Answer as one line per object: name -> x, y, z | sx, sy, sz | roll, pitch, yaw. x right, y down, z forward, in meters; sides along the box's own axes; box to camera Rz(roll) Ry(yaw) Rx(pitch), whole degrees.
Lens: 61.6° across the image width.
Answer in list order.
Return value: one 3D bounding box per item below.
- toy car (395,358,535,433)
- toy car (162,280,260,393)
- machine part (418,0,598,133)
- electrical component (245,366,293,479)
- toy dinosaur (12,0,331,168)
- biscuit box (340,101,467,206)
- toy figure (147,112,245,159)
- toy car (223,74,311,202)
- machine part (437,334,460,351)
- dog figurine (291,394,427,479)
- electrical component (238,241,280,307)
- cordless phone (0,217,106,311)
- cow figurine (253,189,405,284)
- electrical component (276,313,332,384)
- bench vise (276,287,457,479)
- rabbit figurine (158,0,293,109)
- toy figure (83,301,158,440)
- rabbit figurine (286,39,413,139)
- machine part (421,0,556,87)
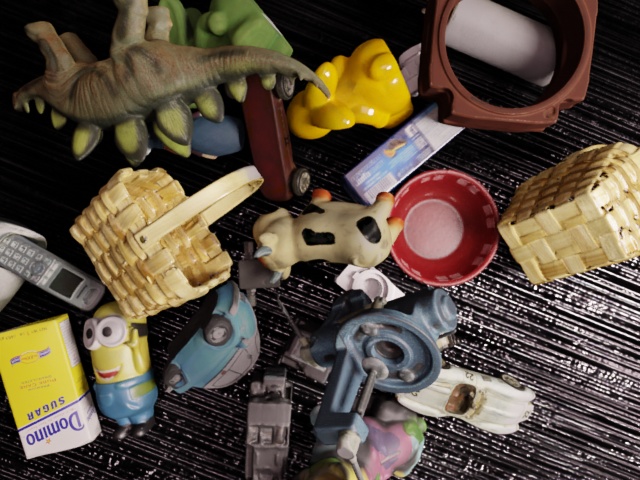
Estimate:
toy car -> 0.201, 0.214, 0.740 | 0.202, 0.056, 0.073 | 17, 107, -8
toy car -> -0.135, 0.144, 0.724 | 0.103, 0.109, 0.161 | 36, 97, -18
machine part -> 0.232, -0.244, 0.680 | 0.202, 0.087, 0.200 | 5, 94, -2
electrical component -> -0.067, 0.240, 0.716 | 0.058, 0.115, 0.134 | 4, 91, -4
toy dinosaur -> -0.217, -0.196, 0.670 | 0.472, 0.105, 0.198 | -6, 97, 23
biscuit box -> 0.121, -0.125, 0.757 | 0.203, 0.063, 0.059 | -40, 91, -2
toy figure -> -0.185, -0.146, 0.749 | 0.155, 0.057, 0.064 | 2, 79, 3
toy car -> -0.067, -0.144, 0.713 | 0.089, 0.053, 0.201 | 8, 125, 25
machine part -> 0.125, 0.143, 0.765 | 0.139, 0.039, 0.084 | -24, 98, -5
dog figurine -> 0.056, 0.281, 0.669 | 0.192, 0.219, 0.108 | -11, 93, -2
electrical component -> -0.084, 0.047, 0.765 | 0.063, 0.021, 0.094 | -1, 88, -3
cordless phone -> -0.404, 0.065, 0.733 | 0.184, 0.089, 0.146 | 36, 87, -20
cow figurine -> -0.001, -0.002, 0.704 | 0.195, 0.085, 0.127 | 6, 49, 27
electrical component -> 0.005, 0.158, 0.753 | 0.119, 0.048, 0.074 | 21, 88, -2
bench vise -> 0.042, 0.140, 0.609 | 0.224, 0.241, 0.128 | -13, 118, 29
rabbit figurine -> -0.152, -0.262, 0.727 | 0.170, 0.121, 0.159 | -40, 87, 13
toy figure -> -0.267, 0.172, 0.728 | 0.082, 0.089, 0.180 | -12, 98, -7
rabbit figurine -> 0.031, -0.184, 0.725 | 0.173, 0.162, 0.121 | -21, 102, 15
machine part -> 0.258, -0.283, 0.759 | 0.243, 0.079, 0.079 | 22, 88, -3
